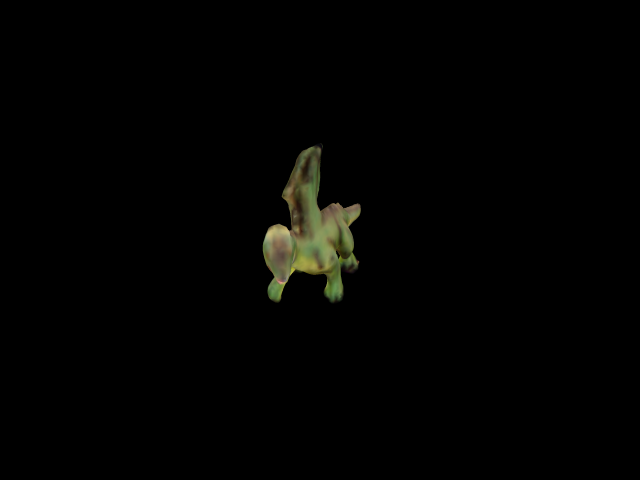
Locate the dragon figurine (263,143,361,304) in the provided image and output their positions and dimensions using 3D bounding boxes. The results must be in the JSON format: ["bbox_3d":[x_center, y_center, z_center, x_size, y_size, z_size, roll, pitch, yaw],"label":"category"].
[{"bbox_3d":[0.003,-0.043,0.850,0.122,0.237,0.419,10,36,15],"label":"dragon figurine"}]
